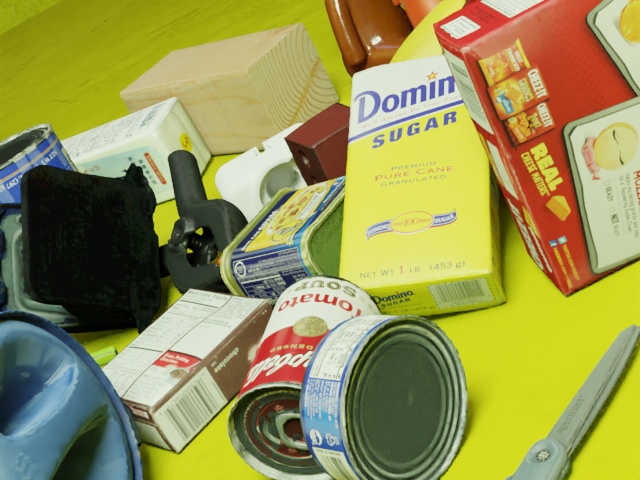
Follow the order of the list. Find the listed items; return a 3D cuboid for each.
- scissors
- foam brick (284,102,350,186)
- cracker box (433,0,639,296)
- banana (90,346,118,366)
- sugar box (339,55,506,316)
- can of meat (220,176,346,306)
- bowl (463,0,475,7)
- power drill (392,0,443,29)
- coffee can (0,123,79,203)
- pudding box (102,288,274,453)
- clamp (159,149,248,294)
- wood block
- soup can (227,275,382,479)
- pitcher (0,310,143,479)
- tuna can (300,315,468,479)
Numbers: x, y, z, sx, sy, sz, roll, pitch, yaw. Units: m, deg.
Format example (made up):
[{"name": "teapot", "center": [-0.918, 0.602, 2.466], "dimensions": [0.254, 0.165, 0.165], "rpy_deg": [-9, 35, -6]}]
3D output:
[{"name": "scissors", "center": [0.084, 0.108, 0.487], "dimensions": [0.096, 0.016, 0.201], "rpy_deg": [-11, 29, 34]}, {"name": "foam brick", "center": [0.018, -0.054, 0.799], "dimensions": [0.051, 0.078, 0.053], "rpy_deg": [-32, 24, -12]}, {"name": "cracker box", "center": [0.190, -0.092, 0.585], "dimensions": [0.213, 0.164, 0.072], "rpy_deg": [-28, 26, 1]}, {"name": "banana", "center": [-0.231, 0.096, 0.828], "dimensions": [0.069, 0.037, 0.198], "rpy_deg": [-19, 16, -39]}, {"name": "sugar box", "center": [0.064, -0.038, 0.666], "dimensions": [0.093, 0.048, 0.176], "rpy_deg": [-8, 56, 17]}, {"name": "can of meat", "center": [-0.005, 0.001, 0.726], "dimensions": [0.084, 0.057, 0.102], "rpy_deg": [-14, 28, 46]}, {"name": "bowl", "center": [0.139, -0.110, 0.744], "dimensions": [0.055, 0.162, 0.162], "rpy_deg": [10, 15, -20]}, {"name": "power drill", "center": [0.134, -0.268, 0.969], "dimensions": [0.187, 0.184, 0.057], "rpy_deg": [-23, -1, -26]}, {"name": "coffee can", "center": [-0.235, -0.013, 0.904], "dimensions": [0.103, 0.140, 0.103], "rpy_deg": [-24, 22, 10]}, {"name": "pudding box", "center": [-0.088, 0.081, 0.696], "dimensions": [0.090, 0.039, 0.113], "rpy_deg": [3, 37, 49]}, {"name": "clamp", "center": [-0.105, 0.008, 0.834], "dimensions": [0.172, 0.039, 0.120], "rpy_deg": [43, 112, 54]}, {"name": "wood block", "center": [-0.095, -0.145, 1.081], "dimensions": [0.207, 0.090, 0.090], "rpy_deg": [-1, 36, 45]}, {"name": "soup can", "center": [-0.004, 0.074, 0.584], "dimensions": [0.069, 0.068, 0.102], "rpy_deg": [-17, 26, 23]}, {"name": "pitcher", "center": [-0.224, 0.152, 0.596], "dimensions": [0.243, 0.149, 0.145], "rpy_deg": [-30, 30, 18]}, {"name": "tuna can", "center": [0.031, 0.079, 0.516], "dimensions": [0.034, 0.086, 0.086], "rpy_deg": [-2, 36, 48]}]
